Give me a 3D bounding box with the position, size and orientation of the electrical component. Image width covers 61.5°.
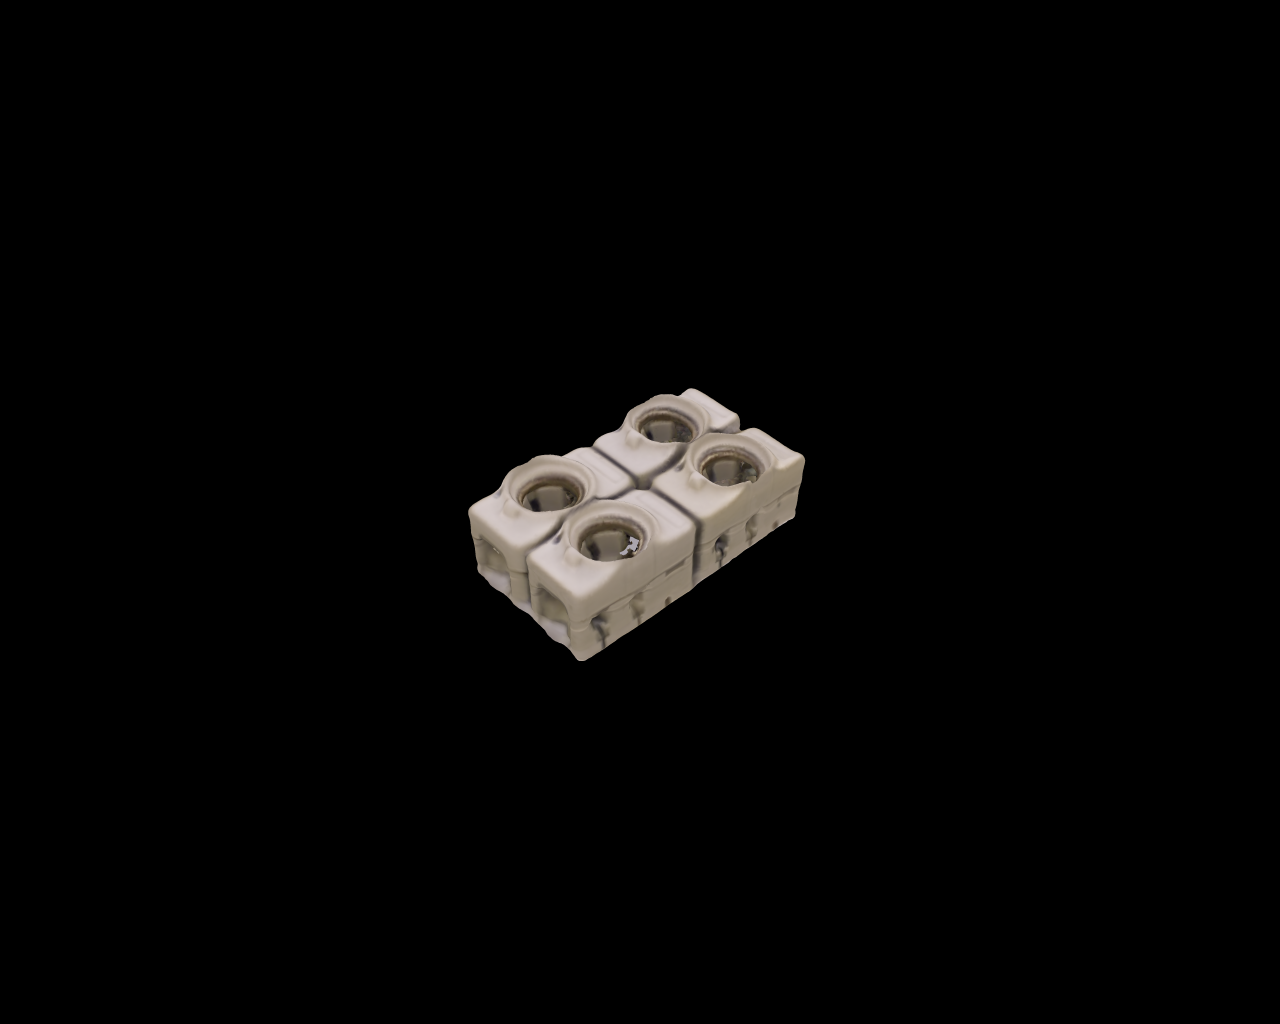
[{"bbox_3d":[0.001,-0.003,0.650,0.186,0.060,0.105,-31,51,-30],"label":"electrical component"}]
